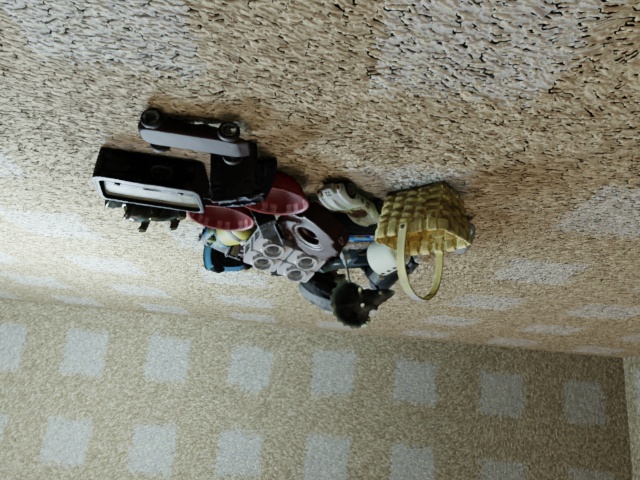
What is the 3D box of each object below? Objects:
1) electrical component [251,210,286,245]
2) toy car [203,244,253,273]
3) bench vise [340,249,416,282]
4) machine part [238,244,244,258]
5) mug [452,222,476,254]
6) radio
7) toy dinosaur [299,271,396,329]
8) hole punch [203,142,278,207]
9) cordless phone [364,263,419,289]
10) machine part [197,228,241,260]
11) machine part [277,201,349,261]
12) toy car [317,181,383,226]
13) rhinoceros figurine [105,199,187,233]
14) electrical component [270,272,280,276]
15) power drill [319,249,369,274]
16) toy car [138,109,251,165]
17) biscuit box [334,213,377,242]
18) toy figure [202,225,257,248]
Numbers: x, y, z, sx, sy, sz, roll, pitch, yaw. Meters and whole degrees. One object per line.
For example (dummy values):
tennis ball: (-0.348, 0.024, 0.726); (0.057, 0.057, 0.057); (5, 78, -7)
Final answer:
electrical component: (-0.124, -0.036, 1.276); (0.048, 0.119, 0.074); (-22, 157, -6)
toy car: (-0.275, 0.040, 1.631); (0.162, 0.109, 0.103); (-2, -173, -15)
bench vise: (0.153, 0.041, 1.418); (0.240, 0.129, 0.223); (-6, 161, -26)
machine part: (-0.116, 0.023, 1.529); (0.202, 0.087, 0.200); (-2, 162, 27)
mug: (0.309, -0.020, 1.280); (0.107, 0.081, 0.109); (18, 166, -9)
radio: (-0.358, -0.124, 1.150); (0.230, 0.073, 0.131); (7, 163, -7)
toy dinosaur: (0.021, 0.143, 1.494); (0.405, 0.131, 0.192); (18, 175, 38)
hole punch: (-0.149, -0.120, 1.051); (0.142, 0.115, 0.092); (-3, 169, 24)
cordless phone: (0.226, 0.101, 1.615); (0.089, 0.146, 0.184); (46, -168, 25)
machine part: (-0.284, 0.004, 1.555); (0.139, 0.084, 0.039); (20, -175, -16)
machine part: (-0.018, -0.023, 1.285); (0.179, 0.056, 0.179); (28, 153, 16)
toy car: (0.075, -0.078, 1.199); (0.074, 0.056, 0.201); (-9, 158, 39)
rhinoceros figurine: (-0.405, -0.081, 1.263); (0.190, 0.112, 0.073); (4, 150, -39)
electrical component: (-0.119, 0.082, 1.765); (0.134, 0.058, 0.115); (6, 161, -4)
power drill: (0.074, 0.077, 1.676); (0.208, 0.086, 0.231); (4, 161, 29)
toy car: (-0.221, -0.185, 0.954); (0.202, 0.053, 0.089); (8, 152, 2)
biscuit box: (0.122, -0.031, 1.326); (0.203, 0.063, 0.059); (0, 162, 19)
toy figure: (-0.246, -0.022, 1.434); (0.180, 0.082, 0.089); (-5, 156, 37)
